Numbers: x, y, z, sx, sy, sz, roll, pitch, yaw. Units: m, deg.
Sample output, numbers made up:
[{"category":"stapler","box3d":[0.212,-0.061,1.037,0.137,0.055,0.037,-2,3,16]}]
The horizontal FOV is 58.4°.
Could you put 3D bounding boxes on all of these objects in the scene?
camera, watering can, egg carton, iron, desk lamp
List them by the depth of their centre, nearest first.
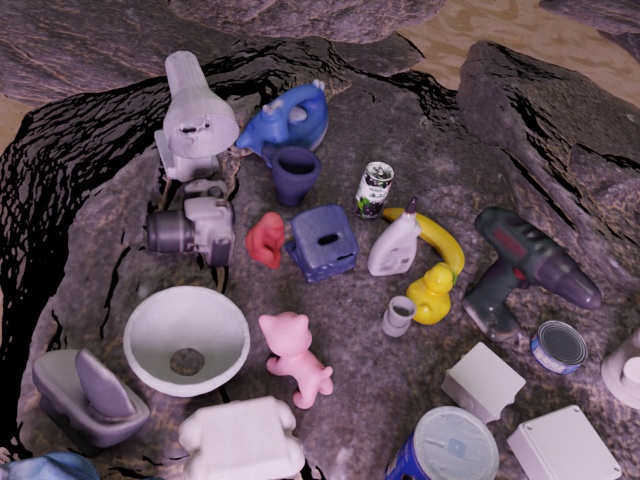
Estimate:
[{"category":"egg carton","box3d":[-0.099,0.257,0.720,0.150,0.069,0.107,-6,51,-20]},{"category":"watering can","box3d":[0.525,0.177,0.874,0.100,0.194,0.173,34,49,16]},{"category":"camera","box3d":[-0.212,-0.035,0.932,0.137,0.101,0.143,-4,50,-18]},{"category":"desk lamp","box3d":[-0.228,-0.203,1.003,0.118,0.213,0.203,-12,53,-24]},{"category":"iron","box3d":[-0.048,-0.254,1.146,0.118,0.141,0.259,33,49,15]}]

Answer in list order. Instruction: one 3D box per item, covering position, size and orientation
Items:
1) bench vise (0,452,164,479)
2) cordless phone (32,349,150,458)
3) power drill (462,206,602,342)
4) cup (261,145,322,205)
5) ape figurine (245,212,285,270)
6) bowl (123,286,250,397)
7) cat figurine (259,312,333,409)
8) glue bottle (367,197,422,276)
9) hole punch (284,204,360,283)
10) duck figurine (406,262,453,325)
[{"category":"bench vise","box3d":[-0.244,0.255,0.581,0.208,0.220,0.121,-16,54,-26]},{"category":"cordless phone","box3d":[-0.277,0.162,0.680,0.147,0.185,0.094,33,49,15]},{"category":"power drill","box3d":[0.314,0.066,0.908,0.076,0.208,0.229,-15,54,-26]},{"category":"cup","box3d":[-0.061,-0.116,1.050,0.117,0.095,0.092,27,48,10]},{"category":"ape figurine","box3d":[-0.084,-0.008,0.948,0.076,0.092,0.078,35,50,17]},{"category":"bowl","box3d":[-0.183,0.150,0.791,0.167,0.075,0.167,8,47,-8]},{"category":"cat figurine","box3d":[-0.030,0.154,0.799,0.067,0.118,0.127,-31,62,-35]},{"category":"glue bottle","box3d":[0.133,-0.007,0.950,0.078,0.173,0.037,-4,50,-18]},{"category":"hole punch","box3d":[0.009,0.003,0.964,0.109,0.091,0.101,-19,56,-29]},{"category":"duck figurine","box3d":[0.188,0.081,0.944,0.077,0.086,0.105,26,47,9]}]
